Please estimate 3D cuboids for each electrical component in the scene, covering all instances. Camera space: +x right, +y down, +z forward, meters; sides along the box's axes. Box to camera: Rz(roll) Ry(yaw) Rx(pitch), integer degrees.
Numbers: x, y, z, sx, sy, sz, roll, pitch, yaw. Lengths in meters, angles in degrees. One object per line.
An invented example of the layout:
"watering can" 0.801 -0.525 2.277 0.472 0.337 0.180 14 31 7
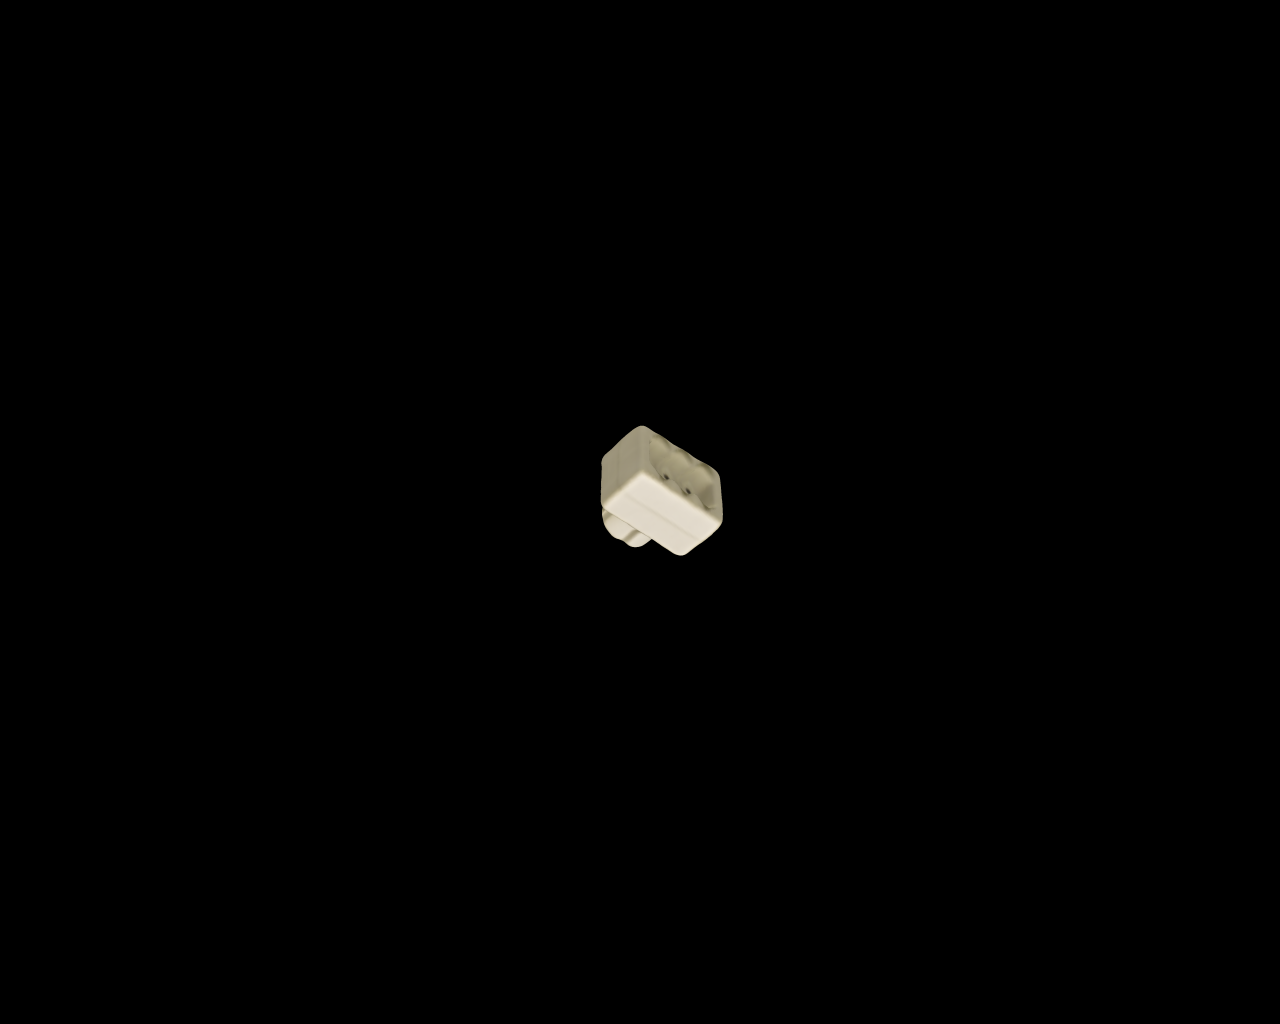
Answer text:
"electrical component" 0.001 -0.003 0.650 0.065 0.047 0.076 32 -54 -27
